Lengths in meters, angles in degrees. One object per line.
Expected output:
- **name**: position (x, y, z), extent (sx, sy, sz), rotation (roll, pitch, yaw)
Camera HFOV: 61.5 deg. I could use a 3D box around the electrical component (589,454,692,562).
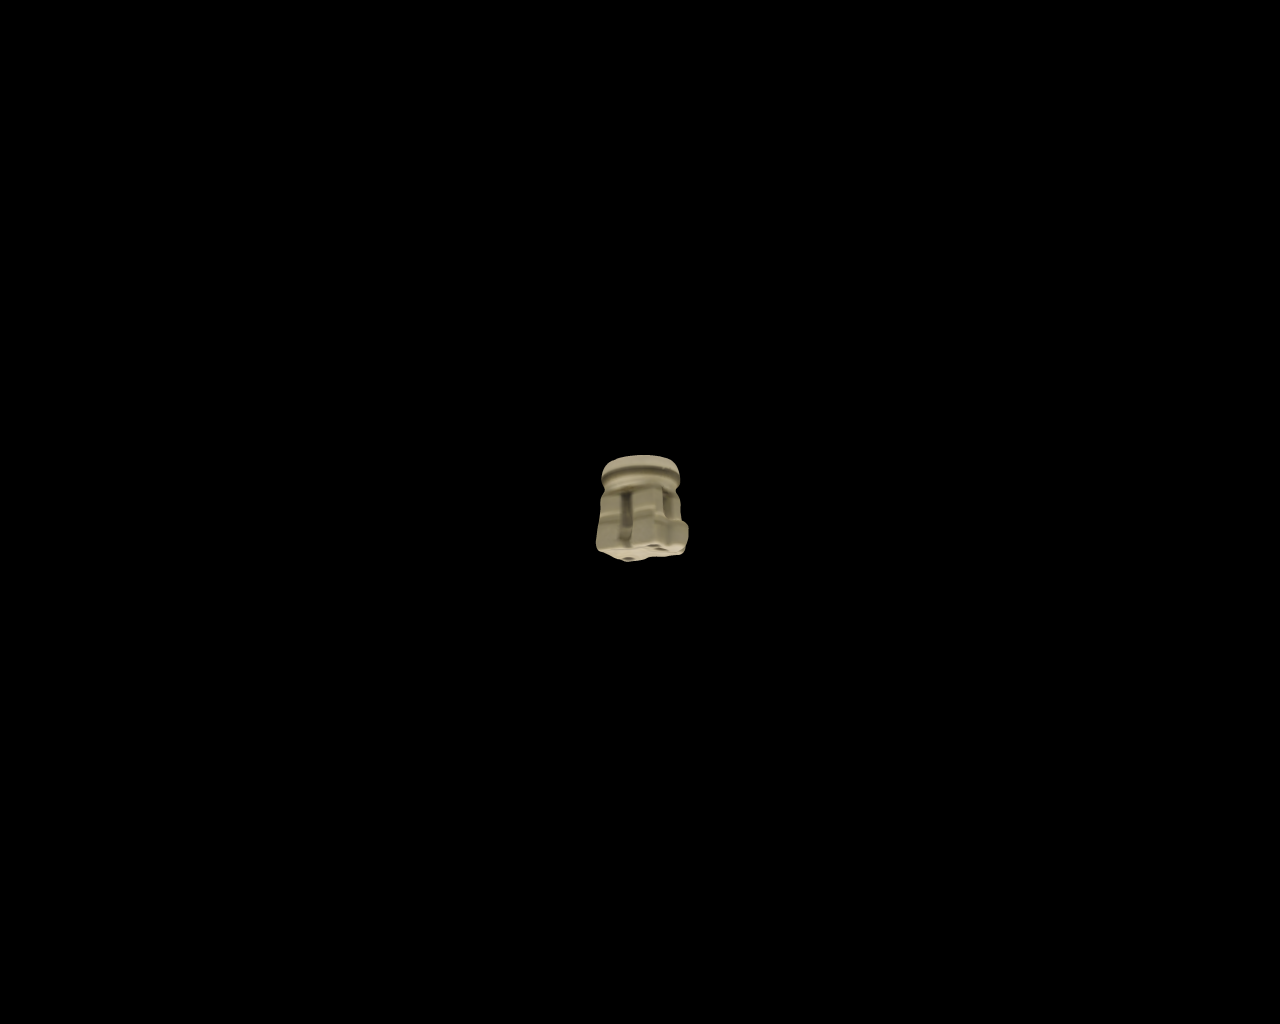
- **electrical component**: position (0.001, -0.003, 0.650), extent (0.066, 0.055, 0.048), rotation (-9, -19, 29)
